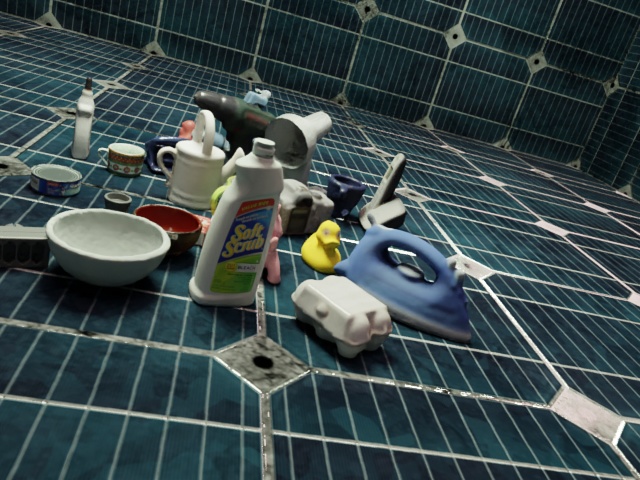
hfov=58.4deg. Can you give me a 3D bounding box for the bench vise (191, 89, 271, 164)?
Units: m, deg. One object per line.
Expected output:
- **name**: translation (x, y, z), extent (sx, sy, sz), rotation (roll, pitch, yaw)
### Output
- **bench vise**: translation (-0.201, -0.267, 1.411), extent (0.121, 0.220, 0.208), rotation (31, 26, 33)

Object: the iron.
- **iron**: translation (0.162, 0.059, 0.986), extent (0.257, 0.141, 0.119), rotation (25, 23, 20)

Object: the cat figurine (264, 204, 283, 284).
- **cat figurine**: translation (-0.093, -0.005, 0.985), extent (0.067, 0.118, 0.127), rotation (9, 22, -19)

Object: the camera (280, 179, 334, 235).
- **camera**: translation (-0.061, -0.083, 1.227), extent (0.144, 0.101, 0.136), rotation (-2, 28, -41)

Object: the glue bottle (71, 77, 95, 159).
- **glue bottle**: translation (-0.510, -0.267, 1.241), extent (0.037, 0.173, 0.078), rotation (7, 23, -25)

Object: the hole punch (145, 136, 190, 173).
- **hole punch**: translation (-0.349, -0.208, 1.329), extent (0.109, 0.091, 0.100), rotation (2, 26, -33)

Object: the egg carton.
- **egg carton**: translation (0.031, 0.111, 0.860), extent (0.107, 0.069, 0.149), rotation (-7, 31, -46)

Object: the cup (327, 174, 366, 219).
- **cup**: translation (0.052, -0.094, 1.346), extent (0.091, 0.095, 0.118), rotation (18, 21, 3)

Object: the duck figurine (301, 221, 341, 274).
- **duck figurine**: translation (0.010, 0.004, 1.085), extent (0.078, 0.086, 0.104), rotation (8, 23, -21)

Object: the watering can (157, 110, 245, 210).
- **watering can**: translation (-0.240, -0.169, 1.175), extent (0.173, 0.194, 0.100), rotation (-7, 31, -46)

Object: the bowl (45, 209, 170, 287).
- **bowl**: translation (-0.305, 0.020, 0.822), extent (0.167, 0.075, 0.167), rotation (15, 21, -6)

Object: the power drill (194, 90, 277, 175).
- **power drill**: translation (-0.203, -0.230, 1.333), extent (0.230, 0.208, 0.075), rotation (-1, 28, -39)

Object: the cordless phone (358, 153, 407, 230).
- **cordless phone**: translation (0.160, -0.104, 1.327), extent (0.094, 0.185, 0.147), rotation (12, 22, -13)

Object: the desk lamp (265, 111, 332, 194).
- **desk lamp**: translation (-0.048, -0.203, 1.376), extent (0.117, 0.213, 0.204), rotation (25, 23, 21)

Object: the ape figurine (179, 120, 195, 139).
- **ape figurine**: translation (-0.341, -0.263, 1.471), extent (0.076, 0.092, 0.078), rotation (24, 22, 18)
